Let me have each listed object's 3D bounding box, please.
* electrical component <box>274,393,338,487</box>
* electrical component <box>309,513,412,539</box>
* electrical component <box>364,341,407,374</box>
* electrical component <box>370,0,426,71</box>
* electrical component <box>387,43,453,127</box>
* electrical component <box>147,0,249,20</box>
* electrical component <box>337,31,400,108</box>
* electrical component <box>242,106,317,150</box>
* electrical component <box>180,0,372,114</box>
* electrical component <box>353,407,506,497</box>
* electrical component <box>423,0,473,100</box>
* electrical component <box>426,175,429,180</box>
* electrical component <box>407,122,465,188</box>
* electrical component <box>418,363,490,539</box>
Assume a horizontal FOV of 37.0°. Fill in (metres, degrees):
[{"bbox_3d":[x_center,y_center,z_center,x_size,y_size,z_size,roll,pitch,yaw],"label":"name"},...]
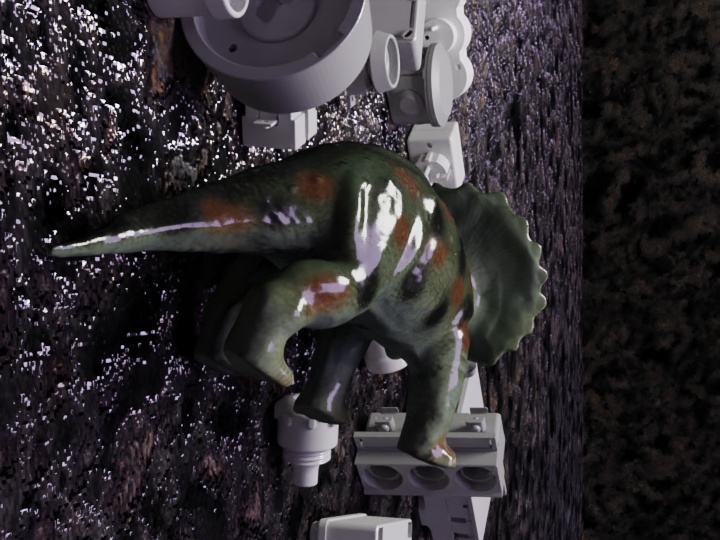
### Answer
[{"bbox_3d":[-0.037,0.119,0.749,0.048,0.048,0.062,-27,121,-71],"label":"electrical component"},{"bbox_3d":[0.001,0.250,0.846,0.109,0.056,0.108,30,61,-70],"label":"electrical component"},{"bbox_3d":[0.021,0.062,0.941,0.040,0.040,0.046,-54,135,-62],"label":"electrical component"},{"bbox_3d":[0.022,-0.219,0.902,0.061,0.062,0.096,66,28,-71],"label":"electrical component"},{"bbox_3d":[0.059,-0.178,1.043,0.080,0.051,0.080,0,90,-73],"label":"electrical component"},{"bbox_3d":[-0.088,-0.155,0.581,0.040,0.046,0.040,0,90,-73],"label":"electrical component"},{"bbox_3d":[-0.001,-0.162,0.845,0.048,0.055,0.066,-51,137,-64],"label":"electrical component"},{"bbox_3d":[-0.052,-0.112,0.699,0.066,0.048,0.055,-54,148,-62],"label":"electrical component"},{"bbox_3d":[-0.044,-0.143,0.629,0.060,0.108,0.108,63,31,-67],"label":"electrical component"},{"bbox_3d":[0.063,0.158,0.938,0.063,0.121,0.078,-75,158,-46],"label":"electrical component"},{"bbox_3d":[0.084,-0.244,1.119,0.073,0.052,0.138,-45,133,-66],"label":"electrical component"},{"bbox_3d":[0.042,-0.039,0.994,0.076,0.047,0.065,71,26,-47],"label":"electrical component"},{"bbox_3d":[0.074,-0.105,1.098,0.076,0.047,0.065,-66,151,-52],"label":"electrical component"},{"bbox_3d":[0.096,0.192,1.142,0.105,0.060,0.186,-69,153,-49],"label":"electrical component"}]
